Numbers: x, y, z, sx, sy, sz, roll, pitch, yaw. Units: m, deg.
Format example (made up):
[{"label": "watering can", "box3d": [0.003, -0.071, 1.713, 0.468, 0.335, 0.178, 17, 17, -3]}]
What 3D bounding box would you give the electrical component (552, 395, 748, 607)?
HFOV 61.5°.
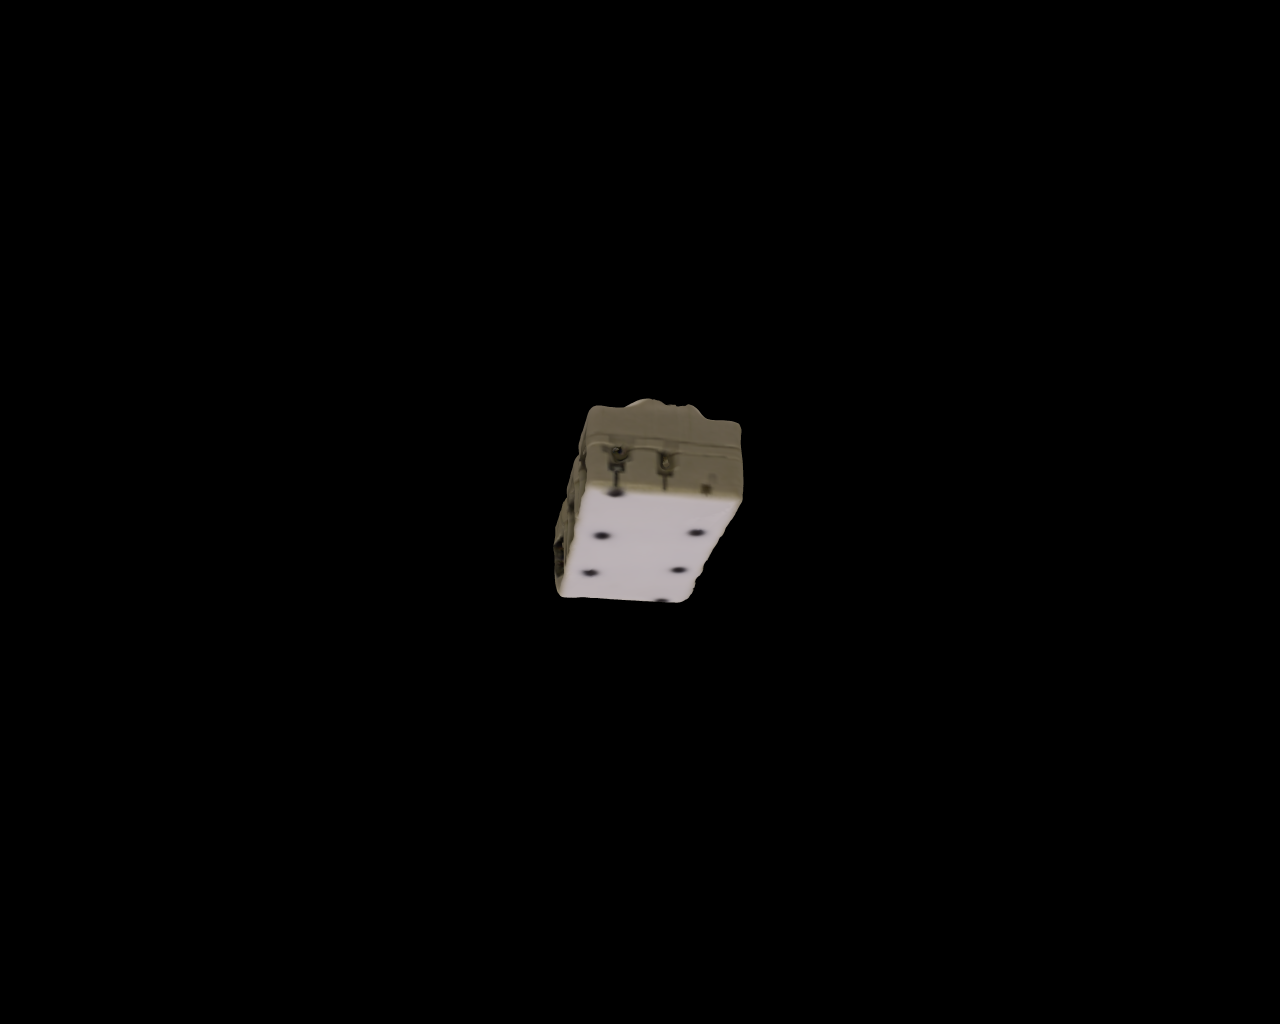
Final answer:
[{"label": "electrical component", "box3d": [0.001, -0.003, 0.650, 0.089, 0.062, 0.150, 5, -28, -10]}]
